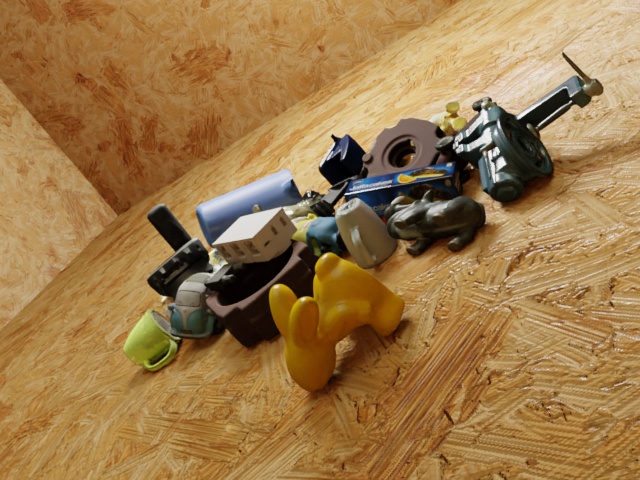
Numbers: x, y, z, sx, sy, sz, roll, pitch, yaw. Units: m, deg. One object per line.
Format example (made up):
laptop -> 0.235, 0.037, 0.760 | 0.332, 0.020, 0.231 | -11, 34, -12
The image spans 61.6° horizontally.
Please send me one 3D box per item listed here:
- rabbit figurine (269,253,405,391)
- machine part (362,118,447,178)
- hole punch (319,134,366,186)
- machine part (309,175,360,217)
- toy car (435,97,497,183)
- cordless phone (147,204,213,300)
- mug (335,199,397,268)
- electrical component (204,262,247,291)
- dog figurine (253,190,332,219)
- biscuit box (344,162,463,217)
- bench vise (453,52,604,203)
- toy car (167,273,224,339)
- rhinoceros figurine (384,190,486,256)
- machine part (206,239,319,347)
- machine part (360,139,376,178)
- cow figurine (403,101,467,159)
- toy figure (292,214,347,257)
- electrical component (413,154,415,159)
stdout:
rabbit figurine -> 0.010, 0.115, 0.716 | 0.122, 0.162, 0.173 | 16, 71, 50
machine part -> 0.170, -0.159, 1.058 | 0.179, 0.056, 0.179 | -18, 55, 28
hole punch -> 0.076, -0.178, 1.257 | 0.092, 0.142, 0.116 | -9, 46, 52
machine part -> 0.036, -0.098, 1.172 | 0.084, 0.039, 0.139 | -10, 26, 43
toy car -> 0.281, -0.188, 1.009 | 0.053, 0.089, 0.202 | 1, 42, 52
cordless phone -> -0.335, 0.026, 1.169 | 0.146, 0.184, 0.089 | -41, 28, -15
mug -> 0.070, -0.010, 0.920 | 0.081, 0.107, 0.109 | -27, 20, 26
electrical component -> -0.181, 0.067, 1.017 | 0.094, 0.021, 0.063 | -15, 28, 45
dog figurine -> -0.068, -0.026, 1.225 | 0.190, 0.121, 0.172 | -19, -11, -37
biscuit box -> 0.148, -0.086, 0.968 | 0.203, 0.059, 0.063 | -9, 30, 24
bench vise -> 0.326, -0.177, 0.845 | 0.240, 0.129, 0.224 | -41, 20, 41
toy car -> -0.235, 0.120, 1.081 | 0.109, 0.102, 0.162 | 4, 33, 20
rhinoceros figurine -> 0.173, -0.036, 0.865 | 0.112, 0.073, 0.190 | -47, 24, -26
machine part -> -0.098, 0.092, 0.988 | 0.201, 0.087, 0.202 | -41, 20, -15
machine part -> 0.144, -0.180, 1.220 | 0.079, 0.079, 0.243 | -23, 24, 30
cow figurine -> 0.240, -0.232, 1.189 | 0.167, 0.068, 0.098 | -29, -7, 10
toy figure -> -0.005, -0.001, 1.058 | 0.082, 0.089, 0.180 | -16, 14, -42
electrical component -> 0.239, -0.175, 1.108 | 0.078, 0.045, 0.102 | -40, 21, -8
